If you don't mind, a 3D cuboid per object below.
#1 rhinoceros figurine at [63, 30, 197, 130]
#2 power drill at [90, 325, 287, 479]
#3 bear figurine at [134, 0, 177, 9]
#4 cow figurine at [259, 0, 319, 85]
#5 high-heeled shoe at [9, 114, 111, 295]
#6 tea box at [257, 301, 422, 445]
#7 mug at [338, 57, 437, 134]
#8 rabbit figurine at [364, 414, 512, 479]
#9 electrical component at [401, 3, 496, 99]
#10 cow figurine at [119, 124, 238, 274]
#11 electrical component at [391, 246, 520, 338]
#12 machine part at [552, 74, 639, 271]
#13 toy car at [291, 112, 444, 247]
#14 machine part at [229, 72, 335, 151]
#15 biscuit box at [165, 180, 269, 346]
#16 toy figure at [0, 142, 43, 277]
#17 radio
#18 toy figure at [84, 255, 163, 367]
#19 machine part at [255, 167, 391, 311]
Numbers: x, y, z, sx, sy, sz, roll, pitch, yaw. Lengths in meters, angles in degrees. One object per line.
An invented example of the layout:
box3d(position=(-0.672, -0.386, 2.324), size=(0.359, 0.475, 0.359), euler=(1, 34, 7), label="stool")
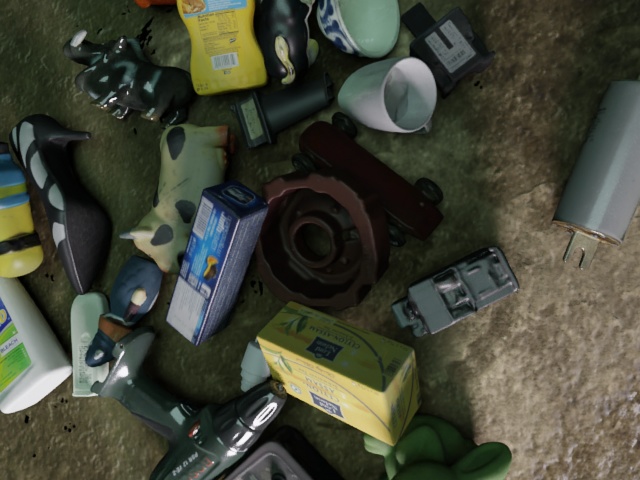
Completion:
box3d(position=(-0.259, -0.218, 0.719), size=(0.190, 0.073, 0.112), euler=(22, 93, 11), label="rhinoceros figurine")
box3d(position=(-0.172, 0.201, 0.673), size=(0.207, 0.086, 0.232), euler=(38, 108, 7), label="power drill")
box3d(position=(-0.228, -0.374, 0.657), size=(0.132, 0.195, 0.120), euler=(-6, 83, 10), label="bear figurine")
box3d(position=(-0.044, -0.275, 0.633), size=(0.068, 0.098, 0.167), euler=(1, 125, 8), label="cow figurine")
box3d(position=(-0.371, -0.050, 0.736), size=(0.145, 0.086, 0.248), euler=(0, 88, 21), label="high-heeled shoe")
box3d(position=(0.021, 0.144, 0.601), size=(0.170, 0.068, 0.098), euler=(14, 134, 35), label="tea box")
box3d(position=(0.080, -0.166, 0.641), size=(0.107, 0.109, 0.080), euler=(21, 85, 52), label="mug")
box3d(position=(0.121, 0.264, 0.573), size=(0.159, 0.170, 0.121), euler=(0, 89, 12), label="rabbit figurine")
box3d(position=(0.146, -0.241, 0.650), size=(0.075, 0.048, 0.119), euler=(-33, 87, 8), label="electrical component")
box3d(position=(-0.179, -0.052, 0.691), size=(0.127, 0.085, 0.194), euler=(7, 91, 5), label="cow figurine")
box3d(position=(0.147, 0.059, 0.605), size=(0.134, 0.115, 0.058), euler=(-27, 81, 7), label="electrical component")
box3d(position=(0.325, -0.084, 0.595), size=(0.079, 0.079, 0.243), euler=(22, 93, 11), label="machine part")
box3d(position=(0.058, -0.073, 0.660), size=(0.202, 0.053, 0.089), euler=(39, 75, 10), label="toy car")
box3d(position=(-0.045, -0.171, 0.694), size=(0.139, 0.039, 0.084), euler=(-23, 75, 11), label="machine part")
box3d(position=(-0.125, 0.029, 0.644), size=(0.059, 0.063, 0.202), euler=(35, 121, 18), label="biscuit box")
box3d(position=(-0.421, -0.038, 0.705), size=(0.082, 0.089, 0.180), euler=(-12, 111, -31), label="toy figure")
box3d(position=(-0.015, 0.348, 0.645), size=(0.230, 0.073, 0.131), euler=(44, 97, 9), label="radio")
box3d(position=(-0.257, 0.096, 0.704), size=(0.058, 0.064, 0.154), euler=(24, 83, -5), label="toy figure")
box3d(position=(-0.001, -0.002, 0.633), size=(0.180, 0.056, 0.179), euler=(11, 113, 26), label="machine part")
